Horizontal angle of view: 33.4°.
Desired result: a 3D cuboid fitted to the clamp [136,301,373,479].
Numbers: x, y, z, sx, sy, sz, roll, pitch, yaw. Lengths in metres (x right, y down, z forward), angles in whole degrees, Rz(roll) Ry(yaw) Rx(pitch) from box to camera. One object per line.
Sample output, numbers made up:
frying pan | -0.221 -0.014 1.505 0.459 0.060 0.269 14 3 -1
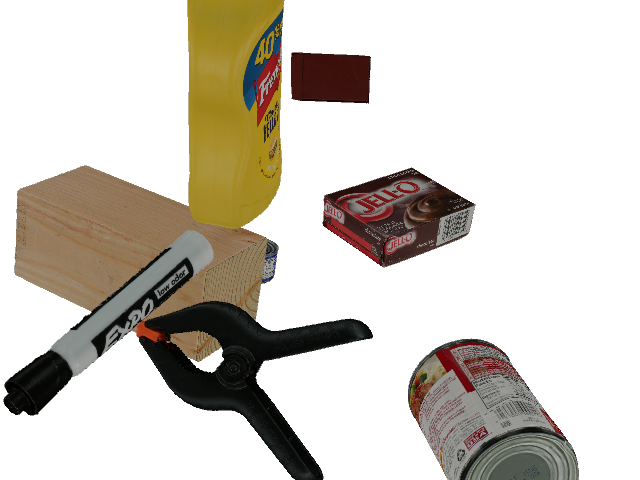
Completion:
clamp | -0.054 0.102 0.769 0.172 0.120 0.039 10 -8 17

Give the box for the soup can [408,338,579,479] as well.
soup can | 0.095 0.108 0.603 0.068 0.068 0.102 0 22 -12

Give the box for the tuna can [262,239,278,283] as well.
tuna can | -0.089 0.018 1.126 0.086 0.034 0.086 7 16 -2

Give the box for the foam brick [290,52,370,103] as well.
foam brick | 0.010 -0.176 1.155 0.078 0.051 0.053 0 11 -14

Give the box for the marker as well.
marker | -0.092 0.035 0.473 0.020 0.020 0.121 0 33 43

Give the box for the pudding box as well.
pudding box | 0.072 -0.023 0.990 0.113 0.039 0.090 -17 37 -34

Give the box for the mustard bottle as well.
mustard bottle | -0.053 -0.109 0.678 0.058 0.192 0.096 12 38 11

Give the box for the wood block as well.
wood block | -0.160 0.015 0.937 0.206 0.090 0.090 21 28 24
